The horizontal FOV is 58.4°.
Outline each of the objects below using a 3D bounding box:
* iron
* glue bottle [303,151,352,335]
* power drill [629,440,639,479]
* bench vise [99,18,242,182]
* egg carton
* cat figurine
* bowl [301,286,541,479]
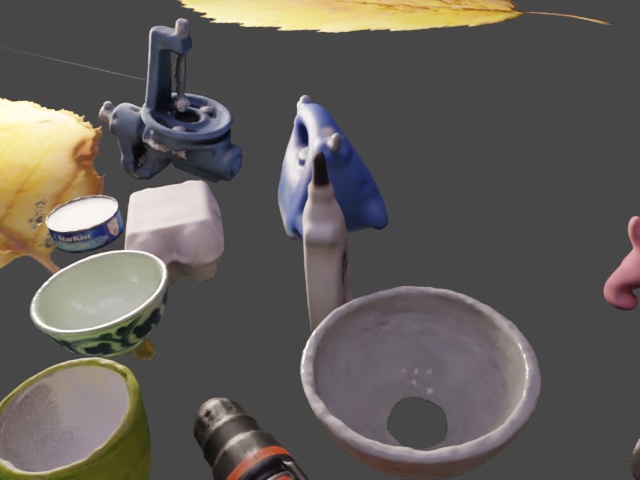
[{"bbox_3d":[-0.003,-0.105,0.699,0.119,0.142,0.257,-12,34,-9],"label":"iron"},{"bbox_3d":[0.005,0.002,0.509,0.037,0.173,0.078,0,34,8],"label":"glue bottle"},{"bbox_3d":[0.254,0.070,0.339,0.075,0.209,0.230,23,43,35],"label":"power drill"},{"bbox_3d":[-0.218,-0.182,0.773,0.207,0.220,0.121,-2,34,4],"label":"bench vise"},{"bbox_3d":[-0.162,-0.009,0.643,0.107,0.069,0.150,-12,34,-10],"label":"egg carton"},{"bbox_3d":[0.326,0.017,0.492,0.127,0.118,0.067,22,42,35],"label":"cat figurine"},{"bbox_3d":[0.071,0.113,0.422,0.167,0.075,0.167,-4,34,3],"label":"bowl"}]
